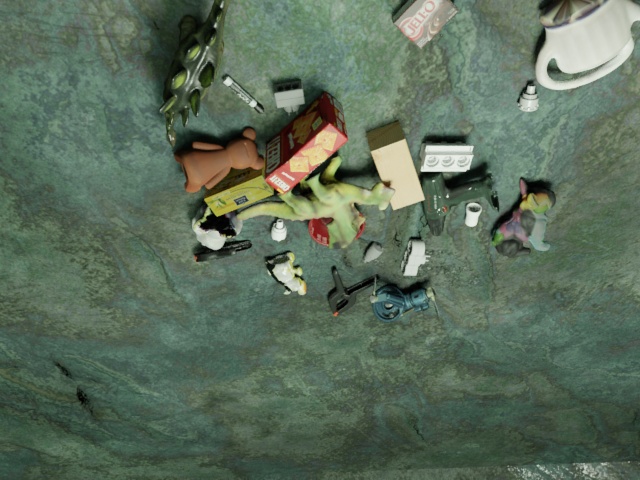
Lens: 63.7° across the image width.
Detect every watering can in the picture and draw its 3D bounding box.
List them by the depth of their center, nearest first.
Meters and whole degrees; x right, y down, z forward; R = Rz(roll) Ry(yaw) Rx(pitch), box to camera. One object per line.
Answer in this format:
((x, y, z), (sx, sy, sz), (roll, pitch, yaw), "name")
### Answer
((0.625, -0.468, 1.115), (0.345, 0.106, 0.221), (-29, -52, 20), "watering can")

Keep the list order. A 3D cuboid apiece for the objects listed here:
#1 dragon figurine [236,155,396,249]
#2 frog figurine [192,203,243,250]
((0.004, -0.068, 1.359), (0.407, 0.240, 0.125), (-26, 21, 21), "dragon figurine")
((-0.287, -0.039, 1.439), (0.137, 0.124, 0.158), (-7, -10, -11), "frog figurine")
